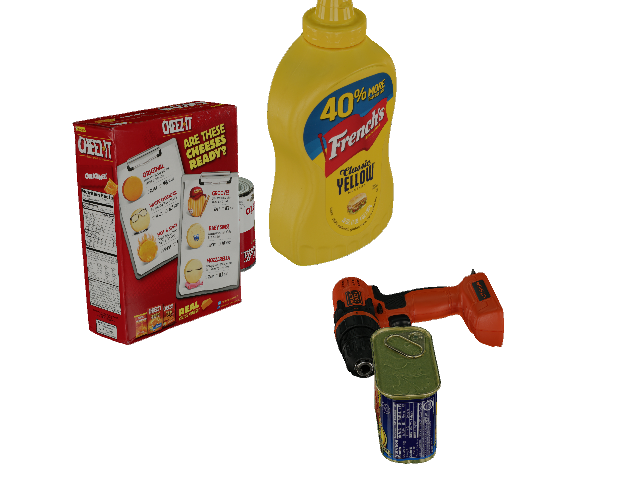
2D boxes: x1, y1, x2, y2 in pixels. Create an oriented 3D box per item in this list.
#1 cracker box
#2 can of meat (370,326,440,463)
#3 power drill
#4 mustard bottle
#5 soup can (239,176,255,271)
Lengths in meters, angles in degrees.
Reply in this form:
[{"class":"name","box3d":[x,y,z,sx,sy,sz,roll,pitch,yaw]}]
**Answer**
[{"class":"cracker box","box3d":[-0.159,-0.023,1.068,0.072,0.214,0.163,11,20,38]},{"class":"can of meat","box3d":[0.077,0.142,0.983,0.057,0.084,0.102,-3,31,0]},{"class":"power drill","box3d":[0.108,0.091,1.207,0.187,0.057,0.184,-3,27,-3]},{"class":"mustard bottle","box3d":[0.009,-0.080,0.716,0.096,0.192,0.058,-25,43,-30]},{"class":"soup can","box3d":[-0.113,-0.020,1.293,0.068,0.102,0.068,0,25,0]}]
